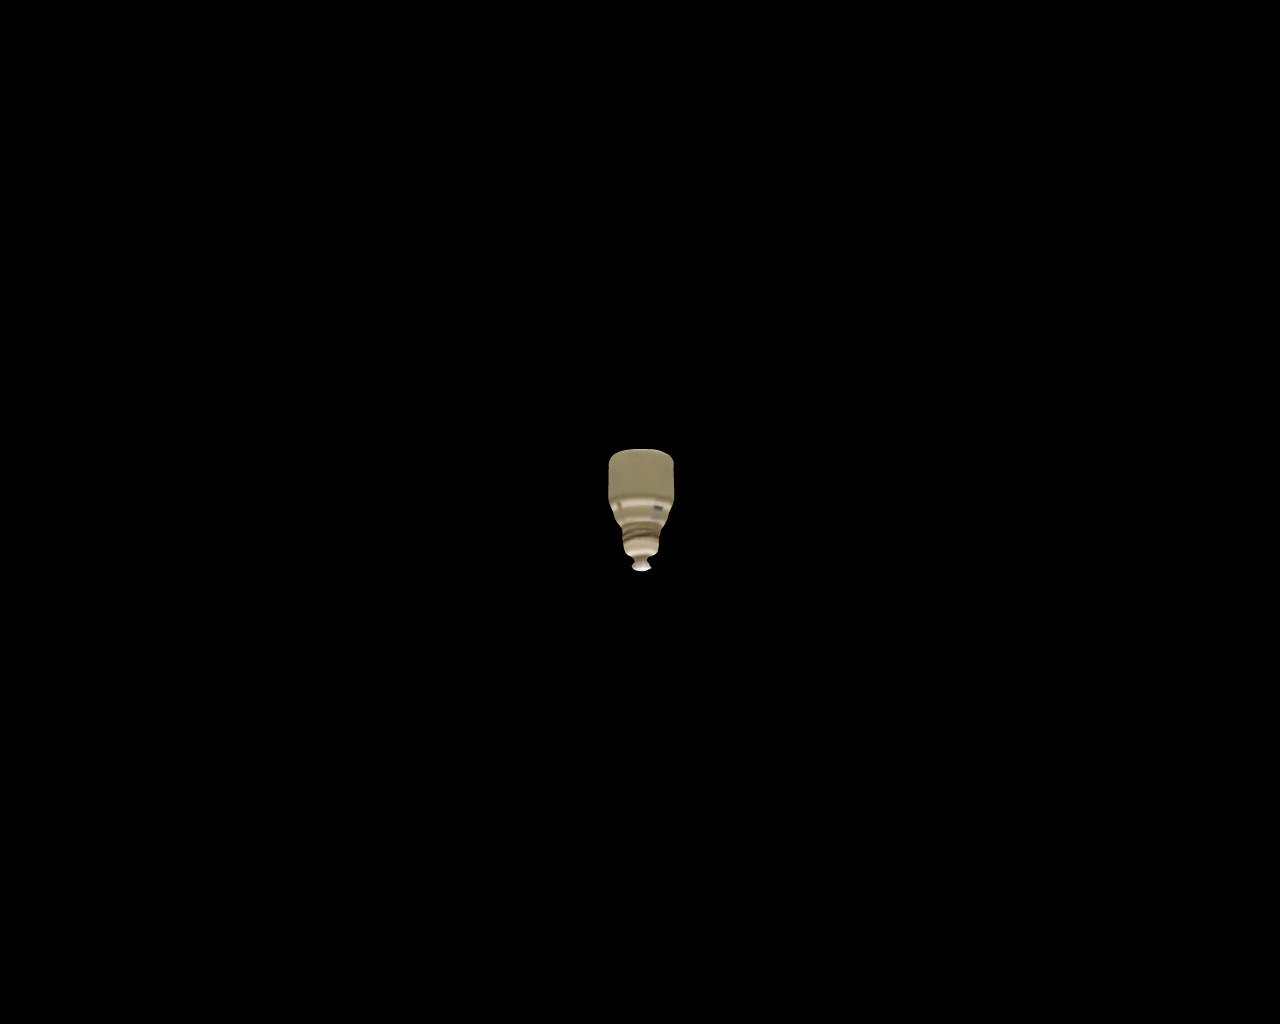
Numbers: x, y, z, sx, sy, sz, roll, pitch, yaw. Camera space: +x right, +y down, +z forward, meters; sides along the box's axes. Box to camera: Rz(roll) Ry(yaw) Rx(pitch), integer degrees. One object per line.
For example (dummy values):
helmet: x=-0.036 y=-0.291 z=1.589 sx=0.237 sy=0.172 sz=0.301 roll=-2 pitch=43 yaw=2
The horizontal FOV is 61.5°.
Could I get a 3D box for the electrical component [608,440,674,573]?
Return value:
electrical component: x=0.001 y=-0.003 z=0.650 sx=0.040 sy=0.078 sz=0.040 roll=0 pitch=-14 yaw=0
